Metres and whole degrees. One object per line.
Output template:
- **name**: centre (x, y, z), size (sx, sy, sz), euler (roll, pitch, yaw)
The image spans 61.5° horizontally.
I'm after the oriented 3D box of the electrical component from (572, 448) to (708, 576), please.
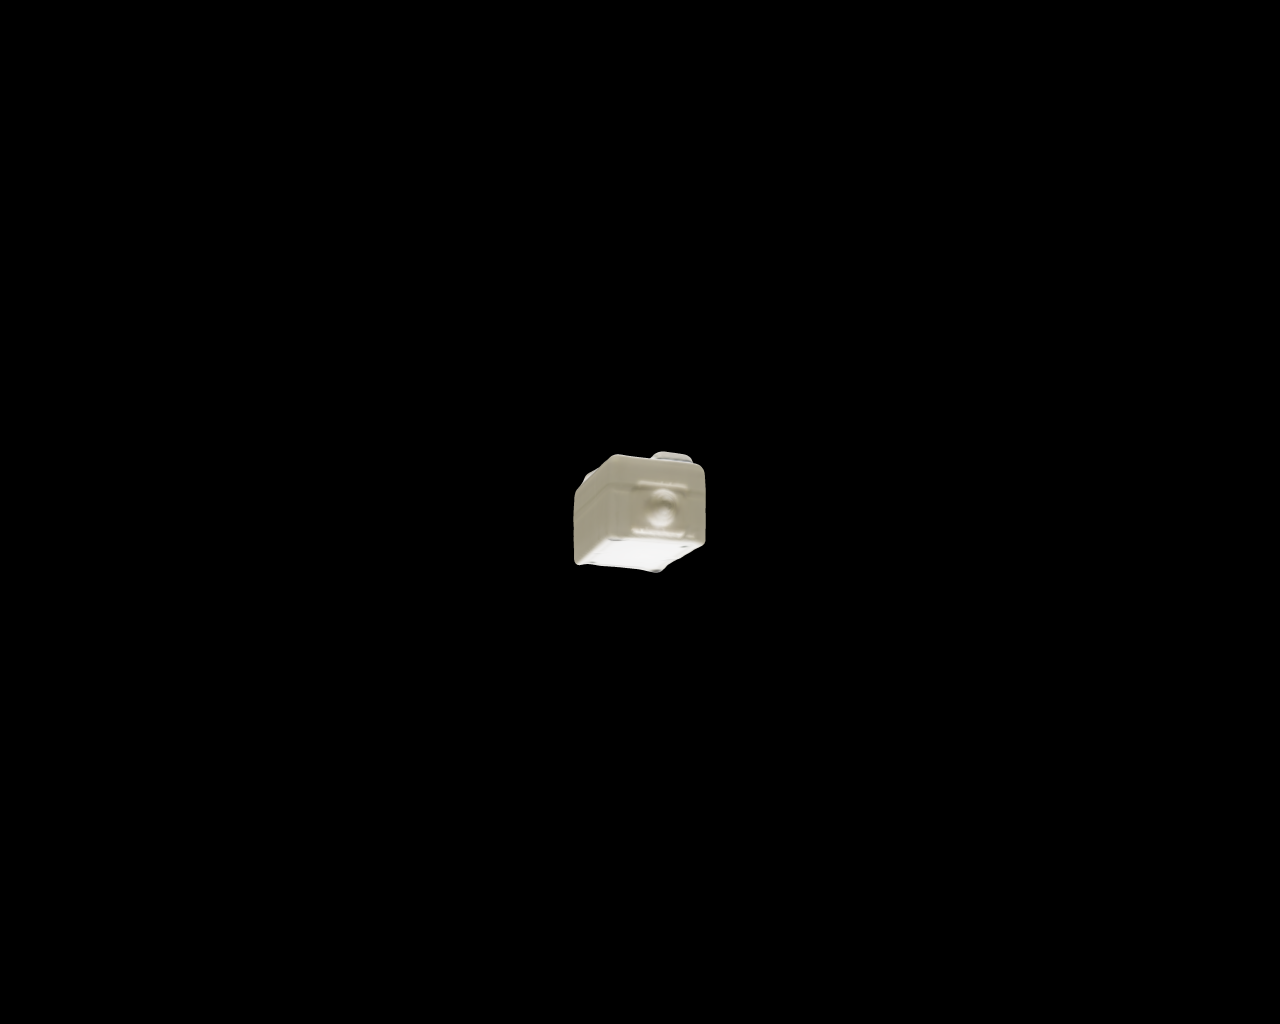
- **electrical component**: centre (0.001, -0.003, 0.650), size (0.062, 0.061, 0.096), euler (6, -17, -19)
